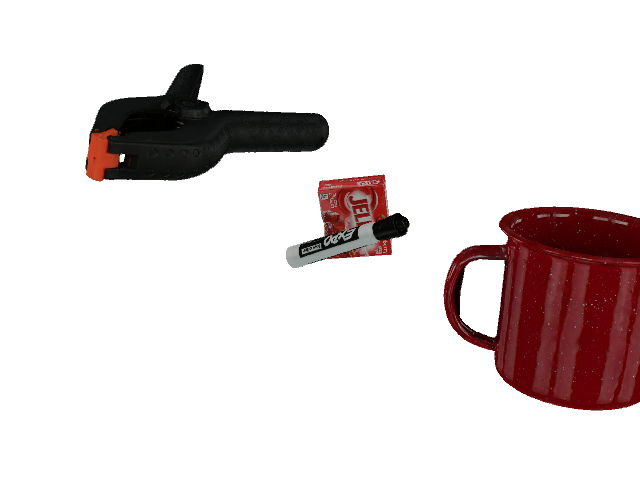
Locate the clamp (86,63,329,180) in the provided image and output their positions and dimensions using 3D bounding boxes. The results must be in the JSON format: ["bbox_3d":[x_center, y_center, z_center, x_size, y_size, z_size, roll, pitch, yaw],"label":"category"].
[{"bbox_3d":[-0.089,-0.076,0.671,0.120,0.039,0.171,25,26,35],"label":"clamp"}]

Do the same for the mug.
[{"bbox_3d":[0.121,0.033,0.544,0.117,0.081,0.093,5,17,2],"label":"mug"}]

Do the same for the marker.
[{"bbox_3d":[0.022,0.000,0.869,0.121,0.020,0.020,-17,-11,38],"label":"marker"}]

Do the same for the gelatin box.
[{"bbox_3d":[0.038,-0.025,1.170,0.073,0.089,0.030,-4,29,6],"label":"gelatin box"}]
